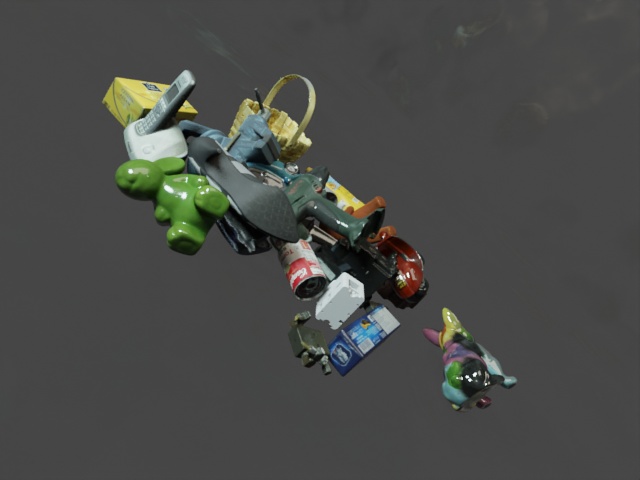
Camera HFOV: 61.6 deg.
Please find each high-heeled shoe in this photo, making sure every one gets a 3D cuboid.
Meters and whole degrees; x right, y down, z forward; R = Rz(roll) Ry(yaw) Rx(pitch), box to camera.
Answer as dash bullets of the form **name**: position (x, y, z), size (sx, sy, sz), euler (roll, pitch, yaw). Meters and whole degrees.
- **high-heeled shoe**: position (-0.143, -0.085, 0.972), size (0.248, 0.086, 0.145), euler (52, -19, -19)

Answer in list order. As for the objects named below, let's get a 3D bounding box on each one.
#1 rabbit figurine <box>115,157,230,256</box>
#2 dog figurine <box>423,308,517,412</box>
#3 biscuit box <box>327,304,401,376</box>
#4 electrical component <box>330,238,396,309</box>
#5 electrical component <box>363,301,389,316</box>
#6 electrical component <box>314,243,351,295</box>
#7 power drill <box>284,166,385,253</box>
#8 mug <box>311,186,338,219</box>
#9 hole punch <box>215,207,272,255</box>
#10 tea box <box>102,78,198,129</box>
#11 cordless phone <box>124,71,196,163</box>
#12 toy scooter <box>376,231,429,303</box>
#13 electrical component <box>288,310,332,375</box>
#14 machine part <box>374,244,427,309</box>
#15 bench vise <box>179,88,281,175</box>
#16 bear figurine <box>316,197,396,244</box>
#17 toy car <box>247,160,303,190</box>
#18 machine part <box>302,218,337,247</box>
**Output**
- **rabbit figurine**: position (-0.247, -0.084, 0.882), size (0.170, 0.121, 0.159), euler (33, 18, -25)
- **dog figurine**: position (0.290, 0.246, 1.139), size (0.191, 0.108, 0.219), euler (12, 32, -43)
- **biscuit box**: position (0.080, 0.179, 0.987), size (0.059, 0.063, 0.202), euler (48, 25, 14)
- **electrical component**: position (0.074, 0.059, 1.122), size (0.134, 0.115, 0.058), euler (38, 19, -4)
- **electrical component**: position (0.121, 0.157, 1.137), size (0.094, 0.021, 0.063), euler (16, 34, -42)
- **electrical component**: position (0.024, 0.072, 1.075), size (0.119, 0.074, 0.048), euler (43, 24, 15)
- **power drill**: position (0.026, -0.071, 1.093), size (0.207, 0.086, 0.232), euler (32, 40, 15)
- **mug**: position (-0.025, -0.114, 1.331), size (0.109, 0.080, 0.107), euler (14, 25, -39)
- **hole punch**: position (-0.141, -0.029, 1.010), size (0.116, 0.092, 0.142), euler (-21, 71, -38)
- **tea box**: position (-0.353, -0.277, 1.128), size (0.098, 0.068, 0.169), euler (46, 25, 10)
- **cordless phone**: position (-0.273, -0.210, 0.988), size (0.088, 0.184, 0.147), euler (22, 29, -45)
- **toy scooter**: position (0.179, 0.050, 1.201), size (0.135, 0.075, 0.184), euler (44, 28, -16)
- **electrical component**: position (-0.017, 0.167, 0.886), size (0.078, 0.045, 0.102), euler (24, 28, -30)
- **machine part**: position (0.181, 0.089, 1.305), size (0.179, 0.056, 0.179), euler (34, 25, -18)
- **bench vise**: position (-0.208, -0.194, 1.077), size (0.241, 0.223, 0.128), euler (23, -8, 24)
- **bear figurine**: position (0.082, -0.038, 1.290), size (0.195, 0.132, 0.120), euler (6, 63, -62)
- **toy car**: position (-0.120, -0.123, 1.171), size (0.161, 0.109, 0.103), euler (27, 43, -9)
- **machine part**: position (-0.002, -0.004, 1.184), size (0.139, 0.039, 0.084), euler (30, 36, 4)
